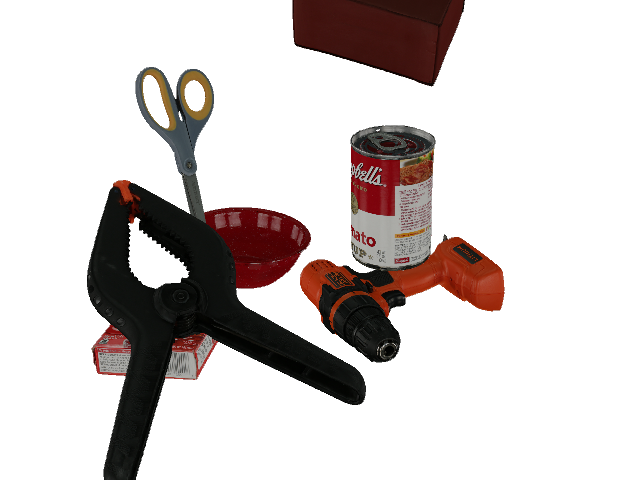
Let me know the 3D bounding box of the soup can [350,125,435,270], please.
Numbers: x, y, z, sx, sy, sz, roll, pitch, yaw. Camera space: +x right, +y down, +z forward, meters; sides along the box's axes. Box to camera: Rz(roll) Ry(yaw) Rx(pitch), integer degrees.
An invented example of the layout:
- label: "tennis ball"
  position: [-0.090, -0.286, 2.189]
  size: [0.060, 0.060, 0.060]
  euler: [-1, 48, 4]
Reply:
- label: "soup can"
  position: [0.058, -0.035, 0.870]
  size: [0.068, 0.102, 0.068]
  euler: [-1, 27, 0]

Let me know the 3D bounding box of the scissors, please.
- label: "scissors"
  position: [-0.128, -0.093, 1.120]
  size: [0.096, 0.202, 0.016]
  euler: [-33, 14, -33]

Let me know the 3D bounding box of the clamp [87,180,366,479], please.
- label: "clamp"
  position: [-0.076, 0.045, 0.666]
  size: [0.164, 0.210, 0.036]
  euler: [-12, -33, -19]

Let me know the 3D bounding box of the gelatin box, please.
- label: "gelatin box"
  position: [-0.136, 0.085, 0.895]
  size: [0.089, 0.030, 0.073]
  euler: [2, 22, 10]

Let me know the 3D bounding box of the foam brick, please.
- label: "foam brick"
  position: [0.030, -0.122, 0.536]
  size: [0.078, 0.053, 0.051]
  euler: [18, -24, 11]

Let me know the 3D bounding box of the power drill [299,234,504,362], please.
- label: "power drill"
  position: [0.091, 0.057, 1.098]
  size: [0.187, 0.057, 0.185]
  euler: [-11, 27, -20]

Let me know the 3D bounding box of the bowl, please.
- label: "bowl"
  position: [-0.094, 0.015, 1.320]
  size: [0.162, 0.055, 0.162]
  euler: [3, 25, -2]
